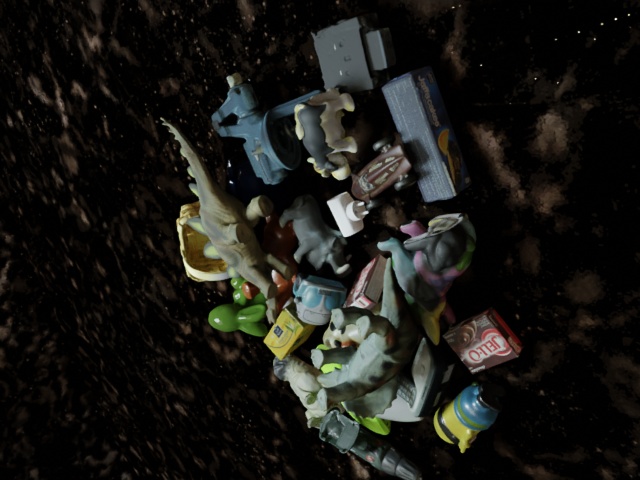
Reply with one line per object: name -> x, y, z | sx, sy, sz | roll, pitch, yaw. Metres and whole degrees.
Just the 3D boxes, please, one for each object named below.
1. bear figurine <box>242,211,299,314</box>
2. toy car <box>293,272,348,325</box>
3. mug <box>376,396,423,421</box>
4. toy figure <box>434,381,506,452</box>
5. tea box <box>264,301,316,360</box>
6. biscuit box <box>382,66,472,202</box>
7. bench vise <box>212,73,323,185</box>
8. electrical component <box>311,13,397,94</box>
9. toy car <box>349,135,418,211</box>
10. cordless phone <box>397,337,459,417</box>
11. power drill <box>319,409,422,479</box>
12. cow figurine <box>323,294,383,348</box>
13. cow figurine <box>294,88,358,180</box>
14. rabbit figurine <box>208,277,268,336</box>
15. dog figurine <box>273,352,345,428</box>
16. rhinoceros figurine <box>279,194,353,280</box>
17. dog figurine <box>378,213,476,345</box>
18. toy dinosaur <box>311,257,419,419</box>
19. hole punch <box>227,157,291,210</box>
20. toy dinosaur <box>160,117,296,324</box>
bear figurine -> -0.100, 0.043, 1.190 | 0.120, 0.132, 0.195 | 26, 137, 28
toy car -> -0.011, 0.123, 1.116 | 0.162, 0.109, 0.103 | 171, 114, -77
mug -> 0.176, 0.337, 1.153 | 0.107, 0.081, 0.109 | 5, 100, 30
toy figure -> 0.286, 0.330, 1.033 | 0.089, 0.082, 0.180 | 45, 142, 24
tea box -> -0.057, 0.201, 1.269 | 0.068, 0.098, 0.169 | 46, 140, 13
biscuit box -> 0.170, -0.165, 0.846 | 0.063, 0.059, 0.202 | -9, 108, 48
bench vise -> -0.075, -0.226, 1.008 | 0.241, 0.129, 0.223 | -15, 95, 27
electrical component -> 0.059, -0.300, 0.871 | 0.134, 0.058, 0.114 | 1, 117, 44
toy car -> 0.098, -0.109, 0.914 | 0.089, 0.053, 0.202 | 65, 163, 2
cordless phone -> 0.172, 0.249, 1.084 | 0.184, 0.089, 0.146 | 31, 121, 35
power drill -> 0.108, 0.475, 1.250 | 0.232, 0.086, 0.207 | 16, 165, 46
cow figurine -> 0.079, 0.175, 1.117 | 0.085, 0.127, 0.195 | 31, 130, -28
cow figurine -> 0.008, -0.163, 0.905 | 0.068, 0.098, 0.167 | 44, 151, 44
rabbit figurine -> -0.186, 0.178, 1.322 | 0.159, 0.170, 0.121 | 24, 130, 33
dog figurine -> -0.034, 0.380, 1.376 | 0.191, 0.121, 0.172 | 24, 128, 51
rhinoceros figurine -> -0.002, -0.003, 1.091 | 0.112, 0.073, 0.190 | -27, 100, 16
dog figurine -> 0.205, 0.072, 0.933 | 0.192, 0.108, 0.219 | -8, 113, 43
toy dinosaur -> 0.105, 0.195, 0.968 | 0.404, 0.192, 0.131 | -59, 41, 35
hole punch -> -0.126, -0.115, 1.128 | 0.092, 0.116, 0.142 | 14, 125, 28
toy dinosaur -> -0.183, -0.029, 1.077 | 0.199, 0.105, 0.470 | 4, 121, 44
